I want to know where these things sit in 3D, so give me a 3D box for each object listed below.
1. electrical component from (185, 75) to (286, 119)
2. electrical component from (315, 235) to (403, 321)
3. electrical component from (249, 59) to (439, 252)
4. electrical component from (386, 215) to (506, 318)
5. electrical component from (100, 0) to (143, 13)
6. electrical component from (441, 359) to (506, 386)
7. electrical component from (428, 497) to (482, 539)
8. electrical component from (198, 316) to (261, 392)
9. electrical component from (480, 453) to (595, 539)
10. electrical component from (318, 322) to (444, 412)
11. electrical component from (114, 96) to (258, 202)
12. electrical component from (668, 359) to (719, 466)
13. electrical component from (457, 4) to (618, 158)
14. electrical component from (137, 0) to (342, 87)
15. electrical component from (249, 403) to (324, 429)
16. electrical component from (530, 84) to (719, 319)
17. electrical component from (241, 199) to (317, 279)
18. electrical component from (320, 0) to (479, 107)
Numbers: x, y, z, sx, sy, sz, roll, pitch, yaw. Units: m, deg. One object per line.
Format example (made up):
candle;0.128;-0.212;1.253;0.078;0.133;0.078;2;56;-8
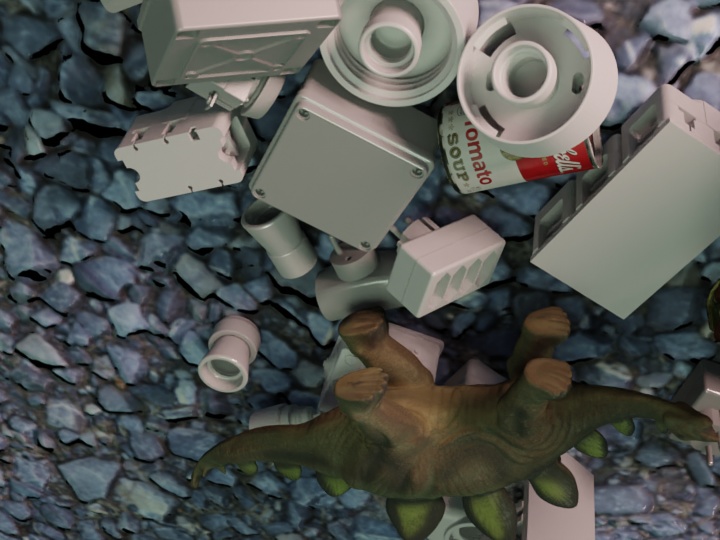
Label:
electrical component;-0.087;-0.139;0.771;0.055;0.066;0.048;29;164;-21
electrical component;0.000;0.000;0.871;0.077;0.043;0.079;-12;124;21
electrical component;-0.011;-0.082;0.793;0.109;0.056;0.108;26;137;-9
electrical component;0.054;-0.015;0.834;0.076;0.083;0.047;43;136;27
electrical component;-0.117;-0.236;0.693;0.150;0.061;0.089;-14;124;22
electrical component;0.115;0.130;0.940;0.096;0.061;0.061;31;128;-13
electrical component;0.112;0.237;1.029;0.095;0.059;0.053;13;130;2
electrical component;-0.114;0.073;0.948;0.045;0.055;0.045;6;129;8
electrical component;0.155;0.226;0.951;0.089;0.150;0.062;40;124;-20
electrical component;0.016;0.093;0.940;0.100;0.048;0.099;19;130;-4
electrical component;-0.129;-0.094;0.815;0.089;0.055;0.050;-10;126;20
electrical component;0.291;0.126;0.888;0.047;0.076;0.065;19;130;-3
electrical component;0.114;-0.123;0.701;0.099;0.064;0.099;-2;86;25
electrical component;-0.080;-0.163;0.692;0.109;0.056;0.109;-9;174;-20
electrical component;-0.067;0.144;1.005;0.078;0.040;0.040;-18;123;24
electrical component;0.205;-0.049;0.775;0.089;0.061;0.150;31;128;-13
electrical component;-0.062;-0.025;0.867;0.044;0.044;0.065;-13;129;22
electrical component;0.023;-0.161;0.724;0.108;0.060;0.108;6;130;7
